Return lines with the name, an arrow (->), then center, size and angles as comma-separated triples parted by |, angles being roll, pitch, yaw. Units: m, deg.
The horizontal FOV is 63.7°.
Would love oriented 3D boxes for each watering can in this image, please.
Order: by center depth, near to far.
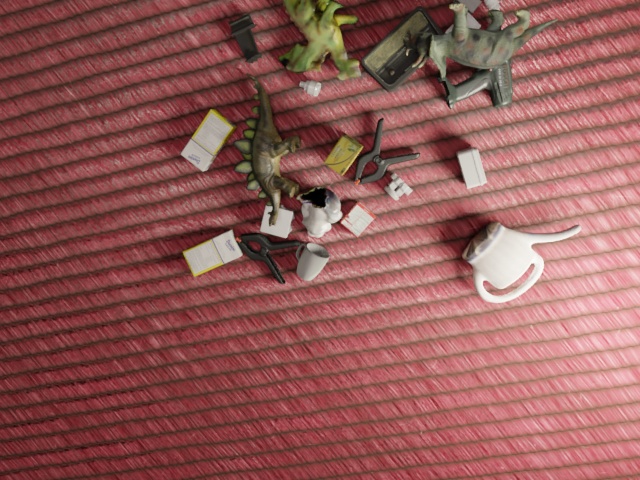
watering can -> 0.576, 0.028, 1.531 | 0.224, 0.344, 0.105 | 41, 14, -1

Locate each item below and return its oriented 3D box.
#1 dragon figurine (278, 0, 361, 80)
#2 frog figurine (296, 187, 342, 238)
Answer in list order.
dragon figurine -> -0.043, -0.607, 1.507 | 0.411, 0.239, 0.124 | 31, 21, 2
frog figurine -> 0.005, -0.080, 1.598 | 0.137, 0.156, 0.125 | 7, 48, 24
